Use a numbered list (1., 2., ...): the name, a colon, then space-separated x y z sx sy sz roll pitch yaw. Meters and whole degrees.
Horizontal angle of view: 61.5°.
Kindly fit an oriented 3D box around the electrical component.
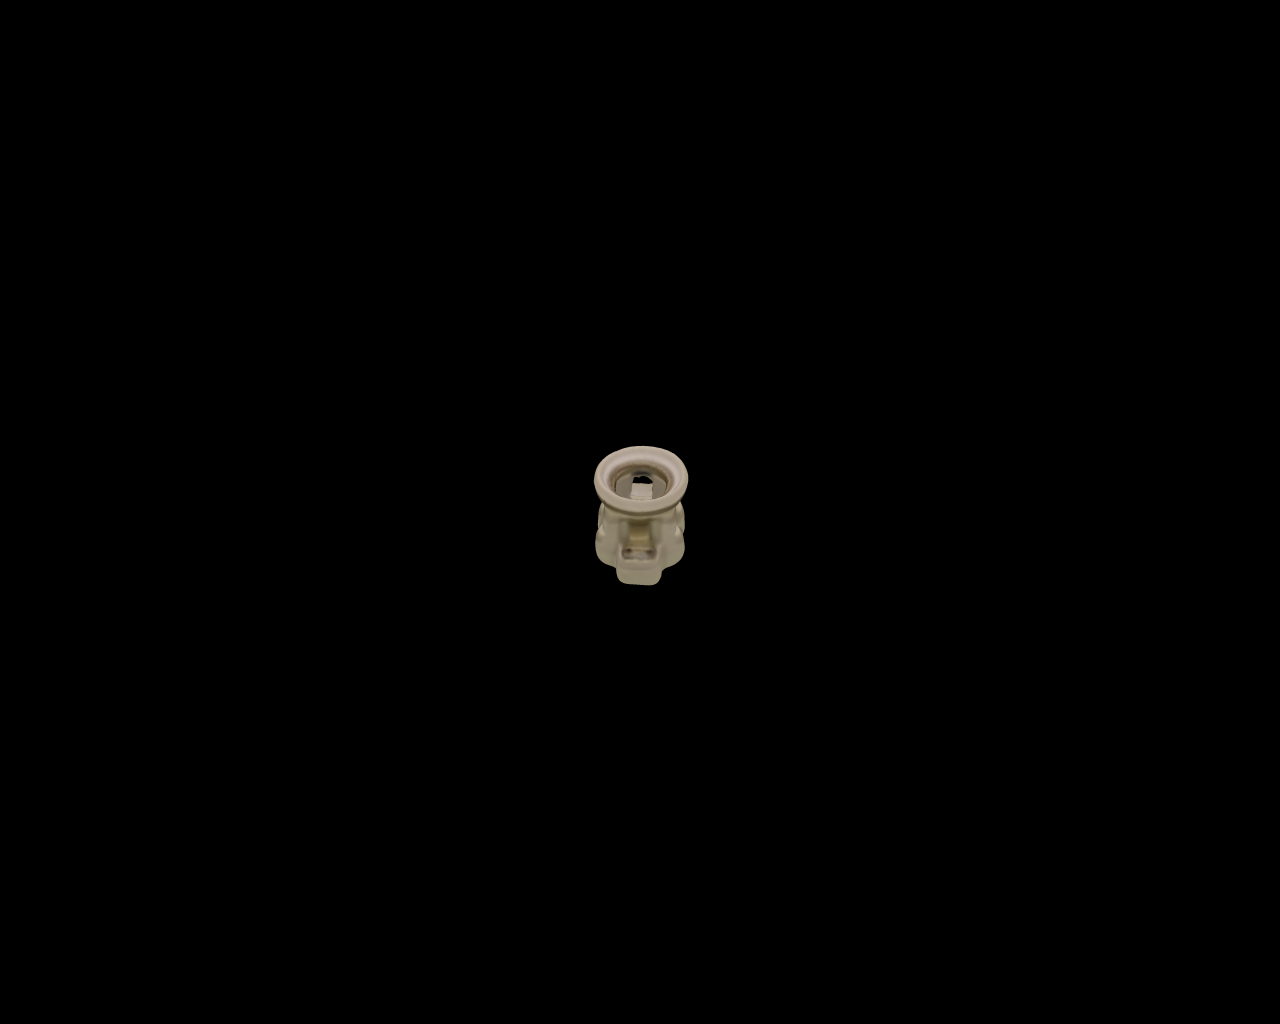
1. electrical component: 0.001 -0.003 0.650 0.058 0.056 0.078 2 40 2
